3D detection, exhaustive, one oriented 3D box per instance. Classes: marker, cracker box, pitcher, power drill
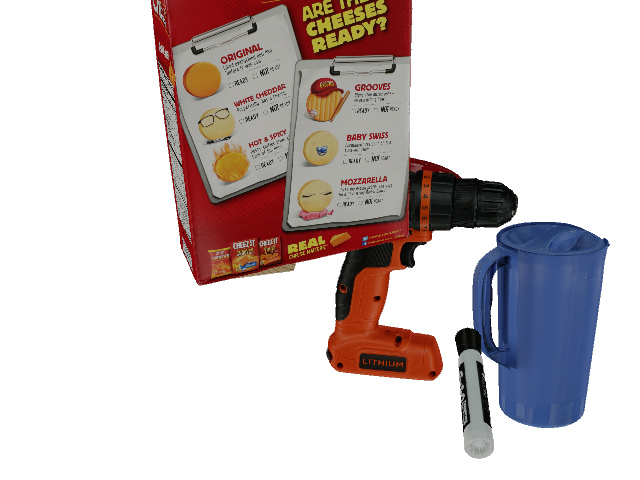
[{"bbox_3d":[0.104,0.099,0.724,0.020,0.020,0.121,0,32,4],"label":"marker"},{"bbox_3d":[-0.024,-0.089,0.732,0.164,0.214,0.072,-13,32,-16],"label":"cracker box"},{"bbox_3d":[0.272,0.106,1.326,0.149,0.243,0.144,6,19,18],"label":"pitcher"},{"bbox_3d":[0.077,0.028,0.951,0.184,0.188,0.057,4,17,10],"label":"power drill"}]

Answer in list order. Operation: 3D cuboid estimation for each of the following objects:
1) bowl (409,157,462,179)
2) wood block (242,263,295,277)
[{"bbox_3d":[0.080,-0.042,1.188,0.162,0.055,0.162,4,25,-2],"label":"bowl"},{"bbox_3d":[-0.105,-0.043,1.320,0.090,0.090,0.206,-7,29,-21],"label":"wood block"}]
